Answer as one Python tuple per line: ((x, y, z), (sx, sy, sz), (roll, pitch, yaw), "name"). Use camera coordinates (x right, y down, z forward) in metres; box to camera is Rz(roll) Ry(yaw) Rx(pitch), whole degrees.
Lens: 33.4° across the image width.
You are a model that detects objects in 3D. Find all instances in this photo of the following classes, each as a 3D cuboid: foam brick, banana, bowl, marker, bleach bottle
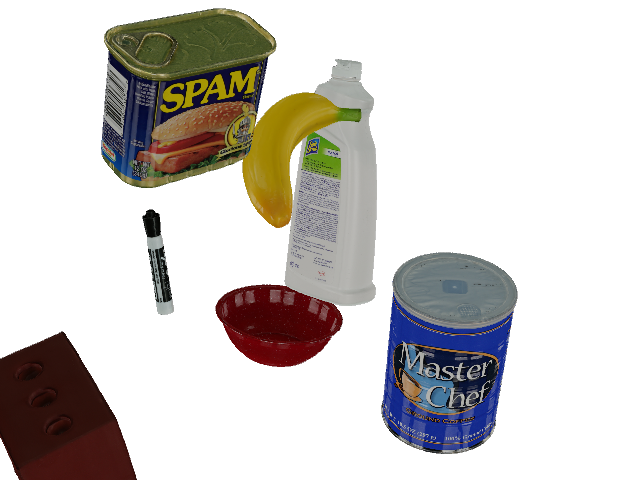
((-0.136, 0.097, 0.546), (0.053, 0.051, 0.078), (-24, 42, -21), "foam brick")
((-0.026, -0.077, 0.870), (0.070, 0.037, 0.197), (14, 37, 14), "banana")
((-0.054, 0.114, 1.355), (0.162, 0.055, 0.162), (6, 23, -3), "bowl")
((-0.178, 0.024, 1.172), (0.020, 0.121, 0.020), (-5, 22, 2), "marker")
((0.021, -0.064, 1.136), (0.103, 0.251, 0.067), (17, 17, 37), "bleach bottle")

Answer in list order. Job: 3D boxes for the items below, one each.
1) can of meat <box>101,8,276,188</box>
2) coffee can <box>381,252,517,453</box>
((-0.083, -0.087, 0.654), (0.101, 0.084, 0.057), (-19, 49, -36), "can of meat")
((0.108, 0.096, 0.914), (0.103, 0.140, 0.103), (2, 32, -1), "coffee can")
